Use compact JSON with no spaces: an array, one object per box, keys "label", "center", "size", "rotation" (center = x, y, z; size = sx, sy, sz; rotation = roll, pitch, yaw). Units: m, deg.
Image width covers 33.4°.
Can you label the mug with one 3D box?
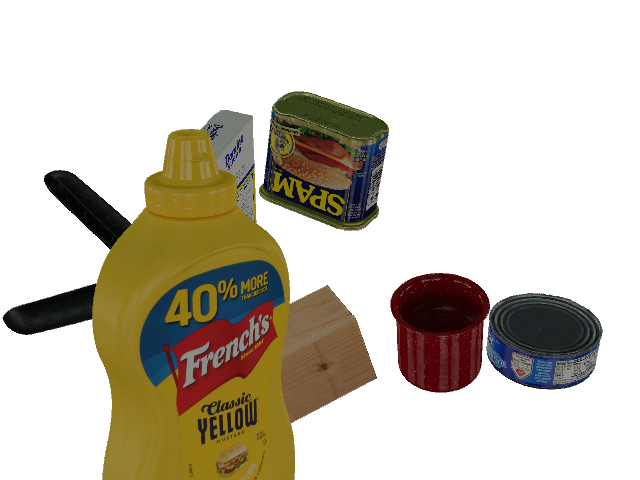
[{"label":"mug","center":[0.118,0.084,1.033],"size":[0.093,0.081,0.117],"rotation":[7,38,15]}]

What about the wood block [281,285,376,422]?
[{"label":"wood block","center":[-0.055,0.147,1.182],"size":[0.206,0.091,0.090],"rotation":[-26,30,-10]}]

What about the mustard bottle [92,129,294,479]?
[{"label":"mustard bottle","center":[-0.057,0.044,0.493],"size":[0.096,0.192,0.058],"rotation":[-14,23,-36]}]

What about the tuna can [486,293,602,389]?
[{"label":"tuna can","center":[0.172,0.077,0.826],"size":[0.086,0.034,0.086],"rotation":[1,30,-1]}]

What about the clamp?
[{"label":"clamp","center":[-0.125,0.013,0.738],"size":[0.171,0.120,0.039],"rotation":[7,-19,-16]}]

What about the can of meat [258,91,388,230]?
[{"label":"can of meat","center":[0.003,-0.067,0.885],"size":[0.102,0.084,0.057],"rotation":[22,34,21]}]

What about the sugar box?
[{"label":"sugar box","center":[-0.107,-0.042,1.137],"size":[0.048,0.176,0.093],"rotation":[14,42,19]}]
